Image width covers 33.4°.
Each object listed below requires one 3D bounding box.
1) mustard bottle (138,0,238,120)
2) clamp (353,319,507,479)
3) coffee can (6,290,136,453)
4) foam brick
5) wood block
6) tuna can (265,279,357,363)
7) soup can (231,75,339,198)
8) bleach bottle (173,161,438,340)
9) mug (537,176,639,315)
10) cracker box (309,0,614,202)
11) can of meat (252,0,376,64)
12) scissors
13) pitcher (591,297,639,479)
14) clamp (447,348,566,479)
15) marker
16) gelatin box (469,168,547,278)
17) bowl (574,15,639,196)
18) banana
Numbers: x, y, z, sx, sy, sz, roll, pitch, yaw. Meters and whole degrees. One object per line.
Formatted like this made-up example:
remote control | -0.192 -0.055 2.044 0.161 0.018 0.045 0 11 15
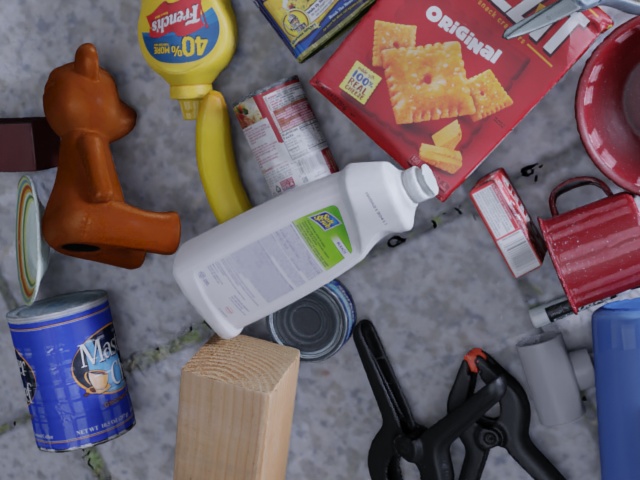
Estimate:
mustard bottle | -0.125 -0.209 1.002 0.096 0.058 0.192 1 102 17
clamp | 0.084 0.185 1.024 0.165 0.036 0.210 28 118 32
coffee can | -0.251 0.131 1.083 0.103 0.102 0.140 -8 99 17
foam brick | -0.309 -0.097 1.079 0.078 0.053 0.051 0 101 15
wood block | -0.083 0.205 1.038 0.090 0.090 0.206 13 114 14
tuna can | -0.010 0.076 1.039 0.086 0.033 0.086 3 102 15
soup can | -0.031 -0.093 0.993 0.069 0.068 0.102 -23 94 19
bleach bottle | -0.006 0.001 0.959 0.251 0.068 0.102 -24 118 24
mug | 0.240 -0.002 0.930 0.081 0.093 0.117 -22 65 13
cracker box | 0.122 -0.164 0.933 0.164 0.072 0.214 43 108 3
can of meat | -0.004 -0.222 0.966 0.102 0.057 0.084 -36 92 20
scissors | 0.206 -0.211 0.860 0.016 0.201 0.096 -48 60 55
pitcher | 0.298 0.173 0.905 0.144 0.149 0.243 -8 91 -26
clamp | 0.175 0.187 1.006 0.120 0.039 0.171 -5 100 17
marker | 0.249 0.050 0.968 0.121 0.020 0.020 -24 94 19
gelatin box | 0.169 -0.017 0.949 0.030 0.073 0.089 -28 92 19
bowl | 0.299 -0.116 0.898 0.162 0.055 0.162 5 106 18
banana | -0.078 -0.045 1.024 0.070 0.037 0.198 -23 103 23
